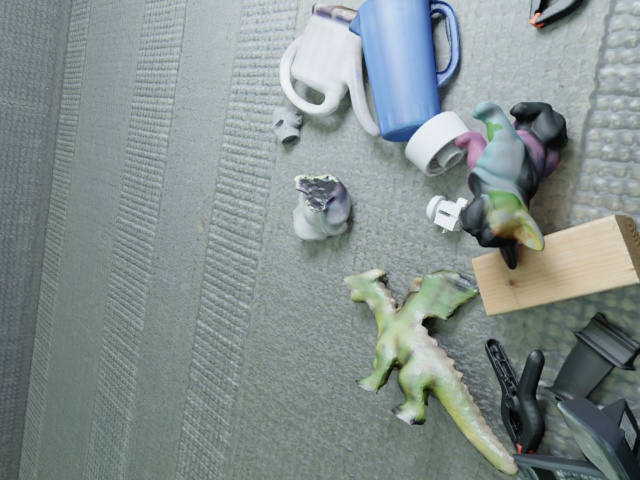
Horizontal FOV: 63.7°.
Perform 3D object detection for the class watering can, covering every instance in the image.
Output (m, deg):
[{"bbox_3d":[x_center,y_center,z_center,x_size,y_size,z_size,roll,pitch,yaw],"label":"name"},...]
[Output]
[{"bbox_3d":[0.037,-0.348,1.034,0.352,0.104,0.221,38,113,40],"label":"watering can"}]

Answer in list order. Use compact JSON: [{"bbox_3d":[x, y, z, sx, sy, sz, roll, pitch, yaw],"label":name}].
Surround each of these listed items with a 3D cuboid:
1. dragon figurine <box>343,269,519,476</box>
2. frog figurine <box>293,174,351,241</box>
[{"bbox_3d":[0.184,0.166,0.864,0.414,0.121,0.242,25,97,43],"label":"dragon figurine"},{"bbox_3d":[0.003,-0.054,1.073,0.139,0.124,0.155,39,151,30],"label":"frog figurine"}]
